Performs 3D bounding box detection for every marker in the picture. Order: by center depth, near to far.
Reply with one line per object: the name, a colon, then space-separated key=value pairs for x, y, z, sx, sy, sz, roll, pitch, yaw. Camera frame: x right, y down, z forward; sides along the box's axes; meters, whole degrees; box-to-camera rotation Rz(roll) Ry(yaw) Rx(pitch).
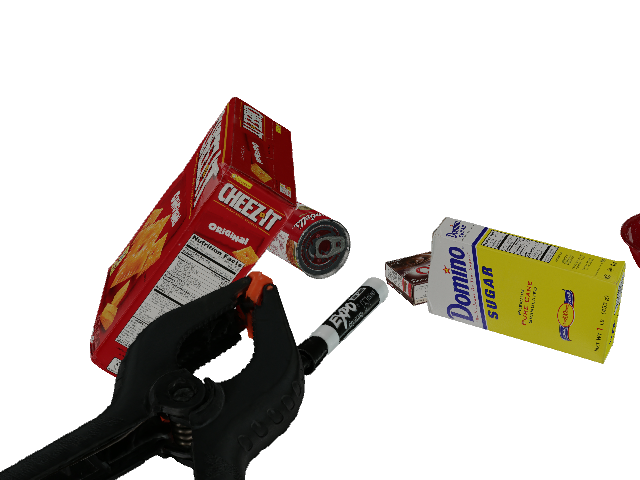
marker: x=0.012 y=0.055 z=0.698 sx=0.020 sy=0.020 sz=0.120 roll=0 pitch=21 yaw=29

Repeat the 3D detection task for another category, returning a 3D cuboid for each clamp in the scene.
clamp: x=-0.048 y=0.080 z=0.426 sx=0.120 sy=0.039 sz=0.171 roll=25 pitch=48 yaw=18

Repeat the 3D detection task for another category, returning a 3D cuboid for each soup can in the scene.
soup can: x=-0.021 y=-0.004 z=1.200 sx=0.068 sy=0.068 sz=0.102 roll=0 pitch=16 yaw=-31

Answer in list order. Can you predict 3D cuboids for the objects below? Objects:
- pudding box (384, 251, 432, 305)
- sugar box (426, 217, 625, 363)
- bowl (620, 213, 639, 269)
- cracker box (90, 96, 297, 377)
pudding box: x=0.162 y=0.050 z=1.535 sx=0.113 sy=0.039 sz=0.090 roll=-15 pitch=24 yaw=-18
sugar box: x=0.188 y=0.045 z=0.996 sx=0.176 sy=0.093 sz=0.048 roll=13 pitch=34 yaw=21
bowl: x=0.403 y=0.017 z=1.143 sx=0.162 sy=0.055 sz=0.162 roll=-3 pitch=23 yaw=1
cracker box: x=-0.109 y=0.000 z=0.910 sx=0.072 sy=0.214 sz=0.164 roll=31 pitch=21 yaw=-18
